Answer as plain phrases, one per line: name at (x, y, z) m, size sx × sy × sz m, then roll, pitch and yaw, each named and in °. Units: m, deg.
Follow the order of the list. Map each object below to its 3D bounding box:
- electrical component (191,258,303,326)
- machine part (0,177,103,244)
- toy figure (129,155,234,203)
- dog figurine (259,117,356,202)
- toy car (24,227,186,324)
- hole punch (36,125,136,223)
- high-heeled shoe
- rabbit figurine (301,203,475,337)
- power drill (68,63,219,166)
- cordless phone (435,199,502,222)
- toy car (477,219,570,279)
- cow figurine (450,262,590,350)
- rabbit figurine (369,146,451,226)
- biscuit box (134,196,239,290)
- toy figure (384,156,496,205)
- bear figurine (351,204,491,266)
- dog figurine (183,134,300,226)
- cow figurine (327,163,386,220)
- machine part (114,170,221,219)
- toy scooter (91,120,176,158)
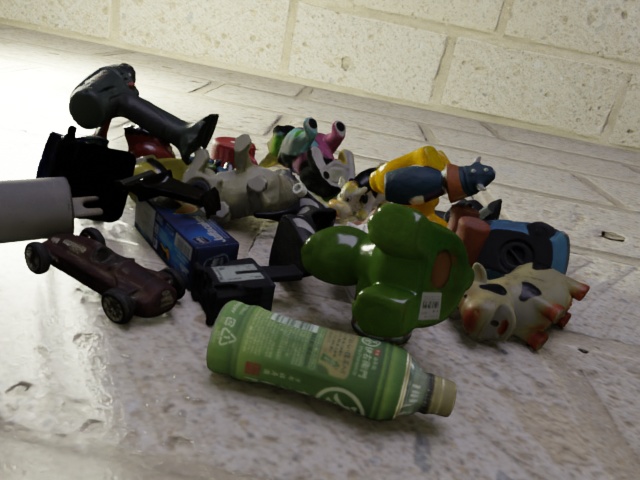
electrical component at (-0.082, 0.055, 0.620) m, size 0.119 × 0.047 × 0.075 m, roll -3°, pitch 27°, yaw -33°
machine part at (-0.387, -0.032, 0.633) m, size 0.243 × 0.079 × 0.079 m, roll -8°, pitch 29°, yaw -32°
toy figure at (-0.223, -0.096, 0.876) m, size 0.180 × 0.082 × 0.089 m, roll -2°, pitch 23°, yaw -36°
dog figurine at (-0.038, -0.157, 1.096) m, size 0.108 × 0.191 × 0.219 m, roll -10°, pitch -4°, yaw -37°
toy car at (-0.243, 0.030, 0.601) m, size 0.202 × 0.053 × 0.089 m, roll 24°, pitch 28°, yaw 26°
hole punch at (-0.338, -0.092, 0.752) m, size 0.092 × 0.142 × 0.115 m, roll 33°, pitch 16°, yaw 38°
high-heeled shoe at (-0.002, -0.002, 0.753) m, size 0.145 × 0.086 × 0.249 m, roll 3°, pitch 21°, yaw -25°
rabbit figurine at (0.063, 0.015, 0.564) m, size 0.170 × 0.121 × 0.159 m, roll 12°, pitch 13°, yaw 43°
power drill at (-0.269, -0.210, 0.849) m, size 0.207 × 0.086 × 0.232 m, roll 30°, pitch 25°, yaw -9°
cordless phone at (0.224, -0.031, 0.962) m, size 0.184 × 0.088 × 0.146 m, roll 9°, pitch 20°, yaw 25°
toy car at (0.292, 0.026, 0.823) m, size 0.162 × 0.109 × 0.103 m, roll 8°, pitch -4°, yaw 23°
cow figurine at (0.244, 0.075, 0.685) m, size 0.195 × 0.085 × 0.127 m, roll -15°, pitch 40°, yaw -44°
rabbit figurine at (0.153, -0.047, 0.864) m, size 0.162 × 0.173 × 0.122 m, roll -23°, pitch -3°, yaw 15°
biscuit box at (-0.181, -0.008, 0.707) m, size 0.063 × 0.059 × 0.203 m, roll -6°, pitch 28°, yaw -37°
toy figure at (0.170, -0.082, 0.768) m, size 0.155 × 0.064 × 0.058 m, roll -3°, pitch -3°, yaw 14°
bear figurine at (0.118, -0.003, 0.759) m, size 0.196 × 0.131 × 0.120 m, roll 19°, pitch 18°, yaw 3°
dog figurine at (-0.122, -0.065, 0.869) m, size 0.172 × 0.121 × 0.190 m, roll -15°, pitch -18°, yaw 13°
cow figurine at (0.082, -0.090, 0.984) m, size 0.068 × 0.098 × 0.167 m, roll 31°, pitch 28°, yaw 26°
machine part at (-0.194, -0.065, 0.710) m, size 0.139 × 0.039 × 0.084 m, roll 18°, pitch 18°, yaw 21°
toy scooter at (-0.330, -0.165, 0.916) m, size 0.184 × 0.135 × 0.075 m, roll 7°, pitch 20°, yaw -13°
